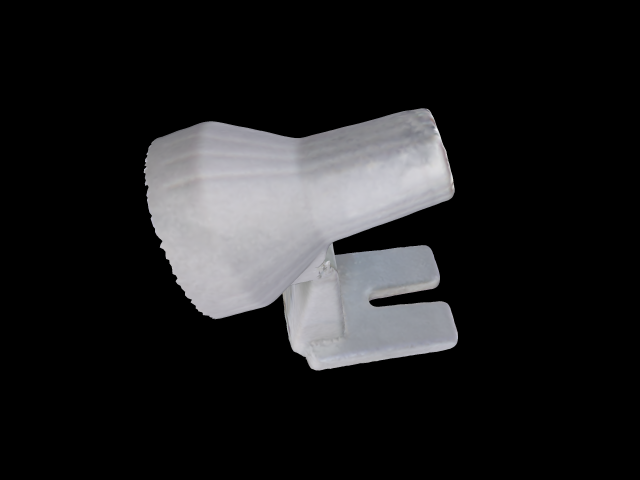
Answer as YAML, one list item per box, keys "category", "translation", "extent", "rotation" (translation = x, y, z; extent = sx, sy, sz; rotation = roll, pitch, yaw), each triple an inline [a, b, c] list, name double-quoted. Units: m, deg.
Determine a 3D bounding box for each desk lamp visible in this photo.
- category: "desk lamp"
  translation: [0.004, 0.001, 0.400]
  extent: [0.203, 0.214, 0.118]
  rotation: [-8, 56, -5]
